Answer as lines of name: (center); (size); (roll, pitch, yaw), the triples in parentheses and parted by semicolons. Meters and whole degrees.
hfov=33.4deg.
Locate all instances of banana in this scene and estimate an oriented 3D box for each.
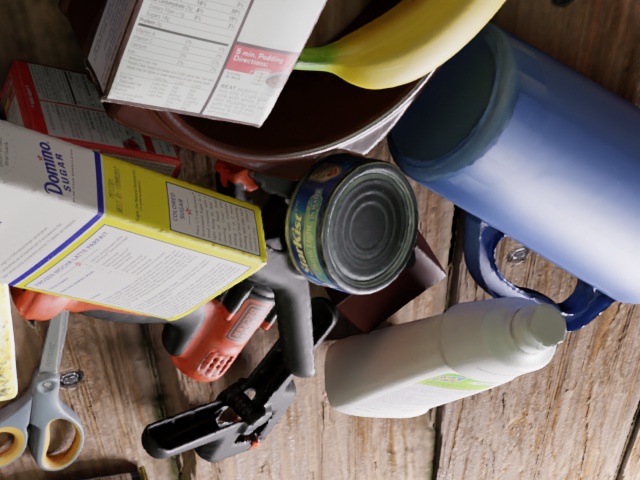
banana: (0.072, -0.140, 0.524); (0.198, 0.037, 0.069); (-47, 137, 17)

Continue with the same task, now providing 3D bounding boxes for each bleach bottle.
bleach bottle: (0.097, 0.084, 0.780); (0.102, 0.068, 0.251); (5, 164, -25)

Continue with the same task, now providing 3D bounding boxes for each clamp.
clamp: (-0.065, 0.131, 0.810); (0.164, 0.036, 0.210); (-34, 163, -23)
clamp: (-0.005, 0.001, 0.692); (0.120, 0.039, 0.171); (-44, 132, -18)

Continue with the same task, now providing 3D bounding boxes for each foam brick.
foam brick: (0.043, 0.021, 0.792); (0.078, 0.053, 0.051); (-38, 138, 12)

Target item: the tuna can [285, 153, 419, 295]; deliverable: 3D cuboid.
tuna can: (0.021, -0.010, 0.662); (0.085, 0.034, 0.086); (-11, 107, -39)

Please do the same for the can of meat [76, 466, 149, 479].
can of meat: (-0.188, 0.242, 0.901); (0.083, 0.057, 0.102); (-4, 134, -20)

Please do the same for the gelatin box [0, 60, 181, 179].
gelatin box: (-0.129, -0.062, 0.604); (0.089, 0.073, 0.030); (8, 128, -33)

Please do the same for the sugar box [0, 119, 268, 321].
sugar box: (-0.125, -0.005, 0.581); (0.175, 0.048, 0.093); (21, 139, -41)

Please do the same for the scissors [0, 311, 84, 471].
scissors: (-0.219, 0.111, 0.781); (0.096, 0.016, 0.202); (-12, 137, -15)

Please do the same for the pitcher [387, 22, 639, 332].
pitcher: (0.158, -0.041, 0.727); (0.242, 0.149, 0.145); (23, 147, -37)

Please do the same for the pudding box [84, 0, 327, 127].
pudding box: (-0.048, -0.111, 0.494); (0.089, 0.039, 0.114); (7, 127, -31)

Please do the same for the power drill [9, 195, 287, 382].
power drill: (-0.094, 0.008, 0.705); (0.187, 0.057, 0.185); (19, 114, -37)
